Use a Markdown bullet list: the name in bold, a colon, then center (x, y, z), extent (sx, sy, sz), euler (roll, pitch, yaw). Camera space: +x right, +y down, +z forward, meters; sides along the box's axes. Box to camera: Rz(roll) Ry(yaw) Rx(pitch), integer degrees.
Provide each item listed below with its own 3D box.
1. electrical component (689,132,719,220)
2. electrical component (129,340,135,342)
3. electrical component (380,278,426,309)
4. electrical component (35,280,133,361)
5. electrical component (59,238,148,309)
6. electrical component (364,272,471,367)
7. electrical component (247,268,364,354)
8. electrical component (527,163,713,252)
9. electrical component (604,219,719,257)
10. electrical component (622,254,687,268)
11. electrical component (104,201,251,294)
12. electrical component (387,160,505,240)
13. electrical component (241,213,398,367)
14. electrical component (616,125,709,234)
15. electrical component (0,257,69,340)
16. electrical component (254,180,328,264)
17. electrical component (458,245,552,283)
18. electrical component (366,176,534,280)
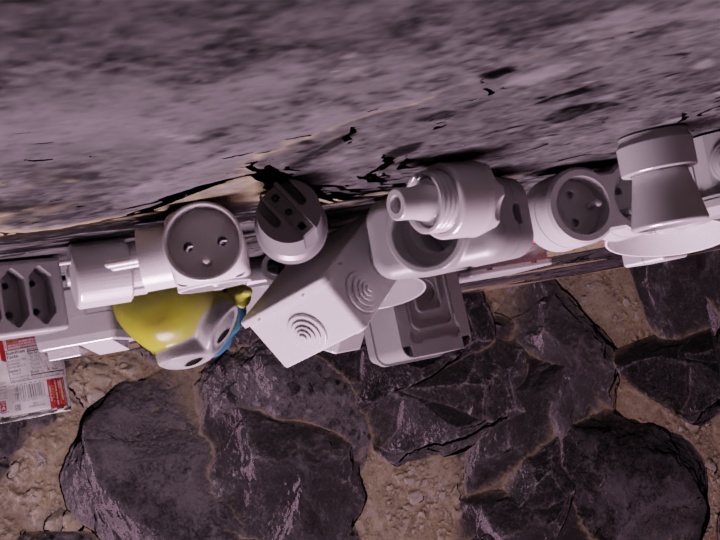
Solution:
- **electrical component**: center (0.246, -0.063, 0.690), extent (0.080, 0.051, 0.080), euler (-10, 176, -1)
- **electrical component**: center (-0.238, 0.044, 0.983), extent (0.100, 0.048, 0.100), euler (-14, 174, 43)
- **electrical component**: center (0.000, 0.000, 0.854), extent (0.099, 0.064, 0.099), euler (-10, 176, -1)
- **electrical component**: center (-0.218, 0.038, 0.858), extent (0.062, 0.061, 0.096), euler (-10, 176, -1)
- **electrical component**: center (-0.144, 0.000, 0.660), extent (0.078, 0.040, 0.040), euler (-9, 176, -21)
- **electrical component**: center (0.042, 0.023, 0.943), extent (0.078, 0.113, 0.057), euler (-8, 172, -33)
- **electrical component**: center (-0.052, 0.039, 1.040), extent (0.109, 0.056, 0.109), euler (17, -178, 12)
- **electrical component**: center (0.176, -0.045, 0.750), extent (0.138, 0.052, 0.074), euler (-10, 176, -18)
- **electrical component**: center (0.242, -0.044, 0.855), extent (0.099, 0.064, 0.099), euler (-10, 176, -1)
- **electrical component**: center (0.265, -0.042, 0.924), extent (0.077, 0.065, 0.047), euler (-14, 175, 42)
- **electrical component**: center (-0.104, -0.009, 0.611), extent (0.079, 0.044, 0.077), euler (-10, 176, -4)
- **electrical component**: center (0.044, -0.038, 0.589), extent (0.062, 0.043, 0.043), euler (-6, 175, -33)
- **electrical component**: center (-0.023, 0.015, 0.754), extent (0.100, 0.048, 0.099), euler (-29, -163, 39)
- **electrical component**: center (0.176, -0.052, 0.629), extent (0.045, 0.055, 0.045), euler (-10, 176, -1)
- **electrical component**: center (-0.244, 0.023, 0.694), extent (0.083, 0.047, 0.076), euler (-7, 176, -37)
- **electrical component**: center (-0.037, -0.026, 0.577), extent (0.040, 0.040, 0.046), euler (-10, 171, -3)
- **electrical component**: center (0.119, -0.018, 1.016), extent (0.100, 0.048, 0.100), euler (-9, 176, -21)
- **electrical component**: center (0.055, -0.027, 0.693), extent (0.095, 0.053, 0.059), euler (-13, 175, 31)
